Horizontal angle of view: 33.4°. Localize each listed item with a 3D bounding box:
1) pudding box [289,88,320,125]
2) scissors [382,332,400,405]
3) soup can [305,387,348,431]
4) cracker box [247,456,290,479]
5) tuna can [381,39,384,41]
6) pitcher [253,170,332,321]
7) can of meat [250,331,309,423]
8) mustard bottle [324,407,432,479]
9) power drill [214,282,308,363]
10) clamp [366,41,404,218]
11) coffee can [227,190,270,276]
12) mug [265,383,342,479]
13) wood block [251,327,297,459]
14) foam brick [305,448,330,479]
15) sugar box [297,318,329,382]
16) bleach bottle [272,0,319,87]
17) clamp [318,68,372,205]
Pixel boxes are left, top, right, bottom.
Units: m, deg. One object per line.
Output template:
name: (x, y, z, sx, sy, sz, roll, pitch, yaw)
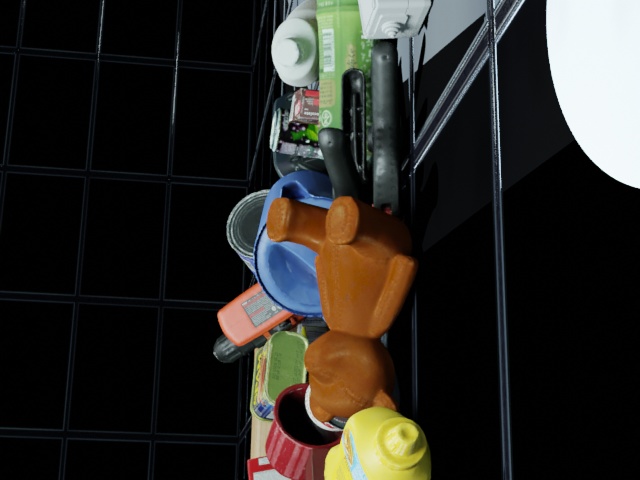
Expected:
pudding box: (0.015, -0.150, 1.227, 0.113, 0.090, 0.039, -137, 52, -81)
scissors: (0.063, 0.103, 1.034, 0.096, 0.016, 0.202, 142, 132, -77)
soup can: (0.022, 0.166, 1.114, 0.102, 0.068, 0.068, 123, 149, -77)
cracker box: (-0.039, 0.399, 1.346, 0.214, 0.072, 0.164, -103, 2, -62)
tuna can: (0.048, -0.211, 1.211, 0.086, 0.033, 0.086, -177, 90, -83)
pitcher: (-0.008, 0.002, 1.243, 0.243, 0.145, 0.149, -102, 36, -76)
can of meat: (-0.049, 0.172, 1.339, 0.084, 0.057, 0.102, 123, 154, -65)
mustard bottle: (0.051, 0.193, 0.894, 0.192, 0.058, 0.096, 108, 142, -60)
power drill: (-0.074, 0.099, 1.371, 0.057, 0.184, 0.187, 55, -177, 8)
clamp: (0.062, -0.104, 1.018, 0.120, 0.039, 0.171, 46, -140, -78)
coffee can: (-0.056, 0.009, 1.458, 0.140, 0.103, 0.103, 58, -152, -59)
mug: (-0.011, 0.224, 1.263, 0.117, 0.093, 0.082, -39, -23, -43)
wood block: (-0.052, 0.231, 1.560, 0.091, 0.090, 0.206, 114, 158, -72)
foam brick: (0.013, 0.277, 1.185, 0.051, 0.053, 0.078, 102, 169, -50)
sugar box: (-0.007, 0.172, 1.411, 0.176, 0.048, 0.093, -120, 36, -74)
bleach bottle: (-0.007, -0.235, 1.233, 0.250, 0.068, 0.102, -49, -36, -71)
clamp: (0.033, -0.058, 1.064, 0.164, 0.036, 0.210, -74, -21, -52)
